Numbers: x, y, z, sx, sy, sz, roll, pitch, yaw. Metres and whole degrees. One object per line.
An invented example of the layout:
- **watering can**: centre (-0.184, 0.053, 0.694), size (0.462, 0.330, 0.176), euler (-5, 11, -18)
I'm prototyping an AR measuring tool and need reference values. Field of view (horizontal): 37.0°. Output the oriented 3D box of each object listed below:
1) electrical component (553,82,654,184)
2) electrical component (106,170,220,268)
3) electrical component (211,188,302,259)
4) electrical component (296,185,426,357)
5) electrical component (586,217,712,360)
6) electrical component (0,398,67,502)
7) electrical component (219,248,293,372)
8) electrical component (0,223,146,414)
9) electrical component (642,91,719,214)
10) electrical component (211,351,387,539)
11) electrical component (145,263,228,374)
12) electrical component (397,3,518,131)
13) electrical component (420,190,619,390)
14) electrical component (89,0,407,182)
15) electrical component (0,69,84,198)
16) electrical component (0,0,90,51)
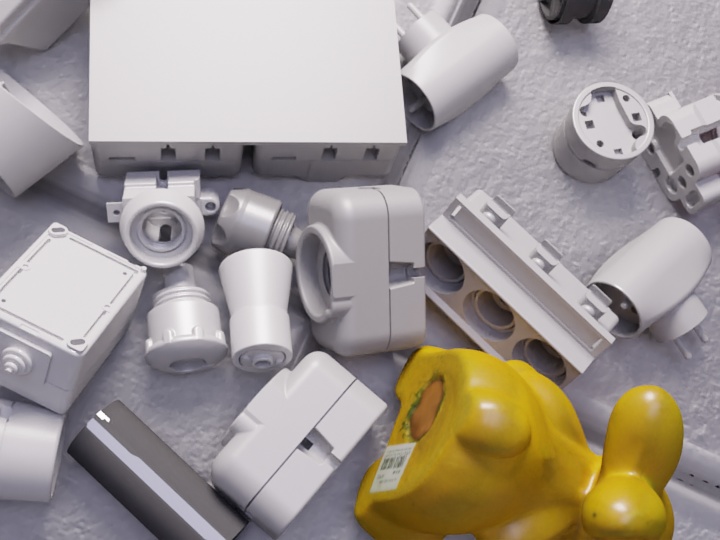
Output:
- **electrical component**: centre (0.159, -0.088, 0.710), size (0.055, 0.047, 0.055), euler (3, 71, -9)
- **electrical component**: centre (-0.116, -0.031, 0.634), size (0.066, 0.055, 0.048), euler (-3, 116, -6)
- **electrical component**: centre (-0.056, -0.022, 0.654), size (0.062, 0.043, 0.043), euler (21, 69, -3)
- **electrical component**: centre (0.000, 0.000, 0.629), size (0.059, 0.054, 0.095), euler (-6, 100, -25)
- **electrical component**: centre (0.192, 0.019, 0.680), size (0.077, 0.043, 0.079), euler (-37, 94, -28)
- **electrical component**: centre (-0.188, 0.098, 0.585), size (0.047, 0.055, 0.055), euler (10, 70, -10)
- **electrical component**: centre (-0.059, 0.026, 0.626), size (0.044, 0.044, 0.065), euler (-1, 58, -10)
- **electrical component**: centre (-0.170, 0.032, 0.591), size (0.062, 0.061, 0.096), euler (26, 38, 0)
- **electrical component**: centre (0.229, -0.084, 0.716), size (0.057, 0.058, 0.078), euler (-23, 76, -13)
- **electrical component**: centre (-0.038, 0.096, 0.610), size (0.059, 0.053, 0.095), euler (40, 70, 5)
- **electrical component**: centre (-0.104, 0.027, 0.629), size (0.048, 0.048, 0.062), euler (-5, 65, -11)
- **electrical component**: centre (0.051, -0.144, 0.714), size (0.077, 0.043, 0.079), euler (-38, 81, -19)
- **electrical component**: centre (0.092, 0.013, 0.654), size (0.121, 0.078, 0.063), euler (44, 48, 7)
- **electrical component**: centre (-0.072, -0.115, 0.674), size (0.186, 0.060, 0.105), euler (-1, 71, -10)
- **electrical component**: centre (-0.214, -0.092, 0.625), size (0.099, 0.099, 0.064), euler (41, 76, 6)
- **electrical component**: centre (-0.204, -0.211, 0.662), size (0.109, 0.056, 0.108), euler (-39, 79, 18)
